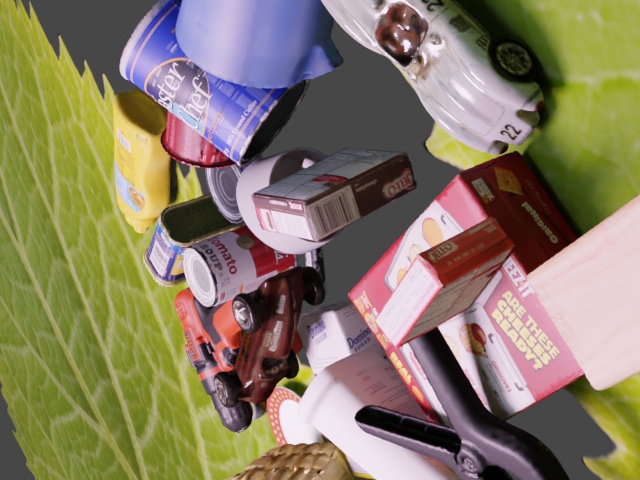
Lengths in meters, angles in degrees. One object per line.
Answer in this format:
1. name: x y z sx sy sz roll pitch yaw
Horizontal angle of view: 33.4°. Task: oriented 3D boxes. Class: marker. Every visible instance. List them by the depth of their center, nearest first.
1. marker: -0.007 0.001 1.061 0.020 0.020 0.121 29 133 48

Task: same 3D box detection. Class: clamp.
1. clamp: 0.119 0.150 0.805 0.210 0.036 0.165 35 143 22

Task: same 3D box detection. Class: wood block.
1. wood block: 0.225 0.004 0.617 0.090 0.090 0.206 60 149 11

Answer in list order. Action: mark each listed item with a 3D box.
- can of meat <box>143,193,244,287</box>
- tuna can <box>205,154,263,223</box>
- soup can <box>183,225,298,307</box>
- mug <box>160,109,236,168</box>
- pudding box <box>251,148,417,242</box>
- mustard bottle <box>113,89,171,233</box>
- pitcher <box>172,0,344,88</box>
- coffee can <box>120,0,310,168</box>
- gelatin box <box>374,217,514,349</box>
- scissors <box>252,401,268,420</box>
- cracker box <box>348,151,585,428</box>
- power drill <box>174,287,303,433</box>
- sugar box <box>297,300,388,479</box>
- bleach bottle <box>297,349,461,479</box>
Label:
1. can of meat: -0.140 -0.003 1.193 0.057 0.101 0.084 56 146 20
2. tuna can: -0.087 -0.062 1.133 0.086 0.033 0.086 37 138 42
3. soup can: -0.084 0.022 1.116 0.069 0.102 0.068 38 139 42
4. mug: -0.111 -0.124 1.065 0.117 0.093 0.081 -95 12 -52
5. pudding box: 0.012 -0.041 0.909 0.090 0.113 0.039 11 122 56
6. mustard bottle: -0.218 -0.082 1.307 0.096 0.058 0.192 47 144 32
7. pitcher: -0.044 -0.255 0.837 0.243 0.149 0.145 106 156 -43
8. coffee can: -0.095 -0.148 0.968 0.140 0.102 0.103 38 145 4
9. gelatin box: 0.085 0.029 0.736 0.030 0.073 0.089 52 145 19
10. scissors: -0.091 0.131 1.288 0.096 0.016 0.202 14 121 53
11. cracker box: 0.127 0.056 0.831 0.164 0.072 0.214 58 148 13
12. power drill: -0.093 0.122 1.222 0.188 0.057 0.184 -32 80 54
13. sugar box: 0.039 0.149 1.063 0.093 0.048 0.176 -17 92 62
14. bleach bottle: 0.101 0.202 0.922 0.251 0.102 0.068 41 120 23
